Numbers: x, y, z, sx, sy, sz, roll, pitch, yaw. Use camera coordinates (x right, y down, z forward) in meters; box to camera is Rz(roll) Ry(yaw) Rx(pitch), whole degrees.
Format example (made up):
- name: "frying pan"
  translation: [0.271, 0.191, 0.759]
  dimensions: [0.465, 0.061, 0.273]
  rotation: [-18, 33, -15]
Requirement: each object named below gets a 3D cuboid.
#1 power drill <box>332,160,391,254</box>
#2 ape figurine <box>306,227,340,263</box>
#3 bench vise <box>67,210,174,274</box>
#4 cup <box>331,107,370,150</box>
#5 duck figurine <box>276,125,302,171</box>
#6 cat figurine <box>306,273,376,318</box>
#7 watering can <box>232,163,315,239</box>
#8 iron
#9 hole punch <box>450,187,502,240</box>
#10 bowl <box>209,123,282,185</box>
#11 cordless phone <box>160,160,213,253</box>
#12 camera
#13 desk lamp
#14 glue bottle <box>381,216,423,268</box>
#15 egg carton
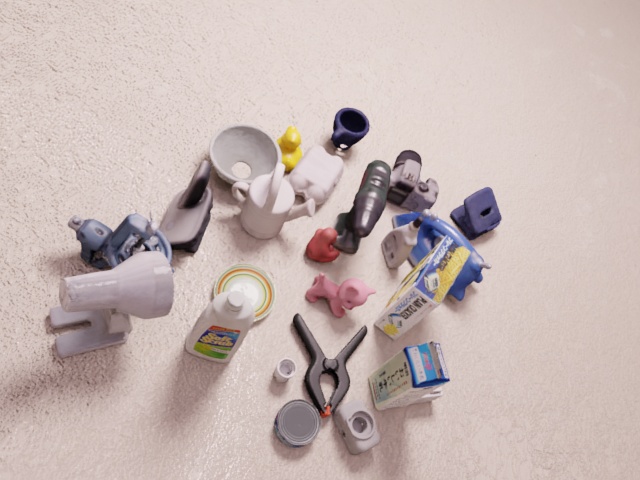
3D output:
- name: "power drill"
  translation: [0.091, -0.058, 1.260]
  dimensions: [0.075, 0.208, 0.230]
  rotation: [23, 58, -5]
- name: "ape figurine"
  translation: [0.012, 0.005, 1.267]
  dimensions: [0.076, 0.092, 0.077]
  rotation: [-7, 65, -22]
- name: "bench vise"
  translation: [-0.369, 0.009, 1.058]
  dimensions: [0.208, 0.219, 0.121]
  rotation: [11, 60, -13]
- name: "cup"
  translation: [0.060, -0.262, 1.428]
  dimensions: [0.091, 0.095, 0.118]
  rotation: [43, 58, 7]
- name: "duck figurine"
  translation: [-0.072, -0.224, 1.366]
  dimensions: [0.078, 0.086, 0.104]
  rotation: [11, 60, -13]
- name: "cat figurine"
  translation: [0.047, 0.107, 1.209]
  dimensions: [0.128, 0.117, 0.067]
  rotation: [28, 57, -2]
- name: "watering can"
  translation: [-0.097, -0.089, 1.220]
  dimensions: [0.173, 0.194, 0.101]
  rotation: [0, 63, -19]
- name: "iron"
  translation: [0.281, 0.008, 1.329]
  dimensions: [0.119, 0.141, 0.258]
  rotation: [-36, 79, -31]
- name: "hole punch"
  translation: [0.405, -0.068, 1.444]
  dimensions: [0.109, 0.091, 0.101]
  rotation: [-27, 74, -29]
- name: "bowl"
  translation: [-0.175, -0.181, 1.314]
  dimensions: [0.168, 0.074, 0.167]
  rotation: [8, 60, -15]
- name: "cordless phone"
  translation: [-0.265, -0.069, 1.156]
  dimensions: [0.094, 0.185, 0.147]
  rotation: [16, 59, -10]
- name: "camera"
  translation: [0.230, -0.157, 1.426]
  dimensions: [0.143, 0.100, 0.137]
  rotation: [23, 58, -6]
- name: "desk lamp"
  translation: [-0.367, 0.112, 1.006]
  dimensions: [0.204, 0.213, 0.118]
  rotation: [-13, 68, -25]
- name: "glue bottle"
  translation: [0.191, -0.004, 1.286]
  dimensions: [0.037, 0.173, 0.078]
  rotation: [-3, 64, -20]
- name: "egg carton"
  translation: [-0.009, -0.153, 1.360]
  dimensions: [0.107, 0.069, 0.150]
  rotation: [31, 57, -1]
